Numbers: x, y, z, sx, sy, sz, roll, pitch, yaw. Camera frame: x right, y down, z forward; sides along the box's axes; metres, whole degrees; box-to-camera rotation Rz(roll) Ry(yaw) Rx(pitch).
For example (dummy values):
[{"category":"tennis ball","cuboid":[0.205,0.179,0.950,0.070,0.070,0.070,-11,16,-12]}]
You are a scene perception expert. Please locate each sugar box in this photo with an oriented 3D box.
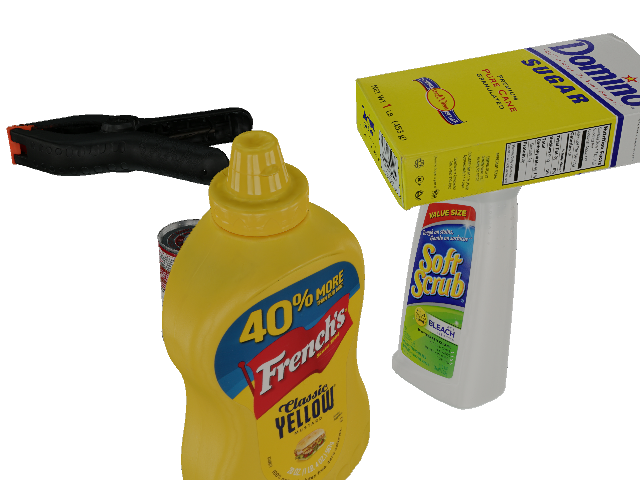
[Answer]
[{"category":"sugar box","cuboid":[0.118,-0.076,0.650,0.176,0.048,0.093,-14,42,-8]}]

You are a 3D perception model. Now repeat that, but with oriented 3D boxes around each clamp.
[{"category":"clamp","cuboid":[-0.129,-0.071,0.751,0.171,0.039,0.120,6,18,12]}]

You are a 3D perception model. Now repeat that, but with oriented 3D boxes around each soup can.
[{"category":"soup can","cuboid":[-0.110,0.041,0.949,0.068,0.102,0.068,2,26,-1]}]

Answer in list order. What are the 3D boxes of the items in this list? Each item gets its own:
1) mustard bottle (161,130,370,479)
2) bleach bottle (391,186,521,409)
[{"category":"mustard bottle","cuboid":[-0.023,0.038,0.474,0.096,0.192,0.058,-25,41,-29]},{"category":"bleach bottle","cuboid":[0.112,0.006,0.867,0.067,0.251,0.103,-16,28,-34]}]
